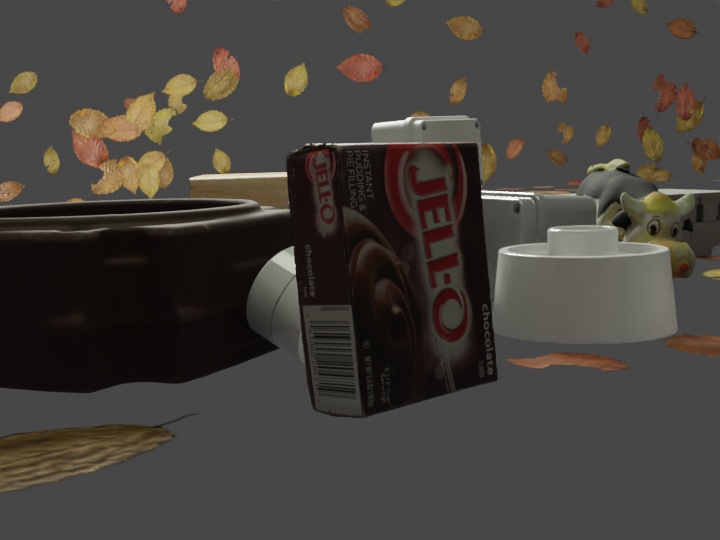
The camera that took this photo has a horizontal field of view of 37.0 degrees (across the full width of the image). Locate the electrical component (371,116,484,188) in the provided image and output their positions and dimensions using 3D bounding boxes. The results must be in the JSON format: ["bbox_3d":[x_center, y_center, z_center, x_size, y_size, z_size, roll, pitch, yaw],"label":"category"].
[{"bbox_3d":[0.069,-0.111,1.061,0.057,0.078,0.113,0,7,38],"label":"electrical component"}]

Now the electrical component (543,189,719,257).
[{"bbox_3d":[0.257,-0.044,1.046,0.186,0.060,0.105,-4,7,-22],"label":"electrical component"}]

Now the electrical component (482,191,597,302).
[{"bbox_3d":[0.111,-0.016,0.760,0.057,0.078,0.113,-1,6,-22],"label":"electrical component"}]

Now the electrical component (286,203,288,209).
[{"bbox_3d":[-0.031,-0.029,0.950,0.063,0.078,0.121,28,11,7],"label":"electrical component"}]

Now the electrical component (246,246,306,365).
[{"bbox_3d":[0.010,0.021,0.581,0.074,0.052,0.138,30,23,29],"label":"electrical component"}]

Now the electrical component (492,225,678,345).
[{"bbox_3d":[0.132,0.005,0.635,0.108,0.060,0.108,-2,6,0],"label":"electrical component"}]
